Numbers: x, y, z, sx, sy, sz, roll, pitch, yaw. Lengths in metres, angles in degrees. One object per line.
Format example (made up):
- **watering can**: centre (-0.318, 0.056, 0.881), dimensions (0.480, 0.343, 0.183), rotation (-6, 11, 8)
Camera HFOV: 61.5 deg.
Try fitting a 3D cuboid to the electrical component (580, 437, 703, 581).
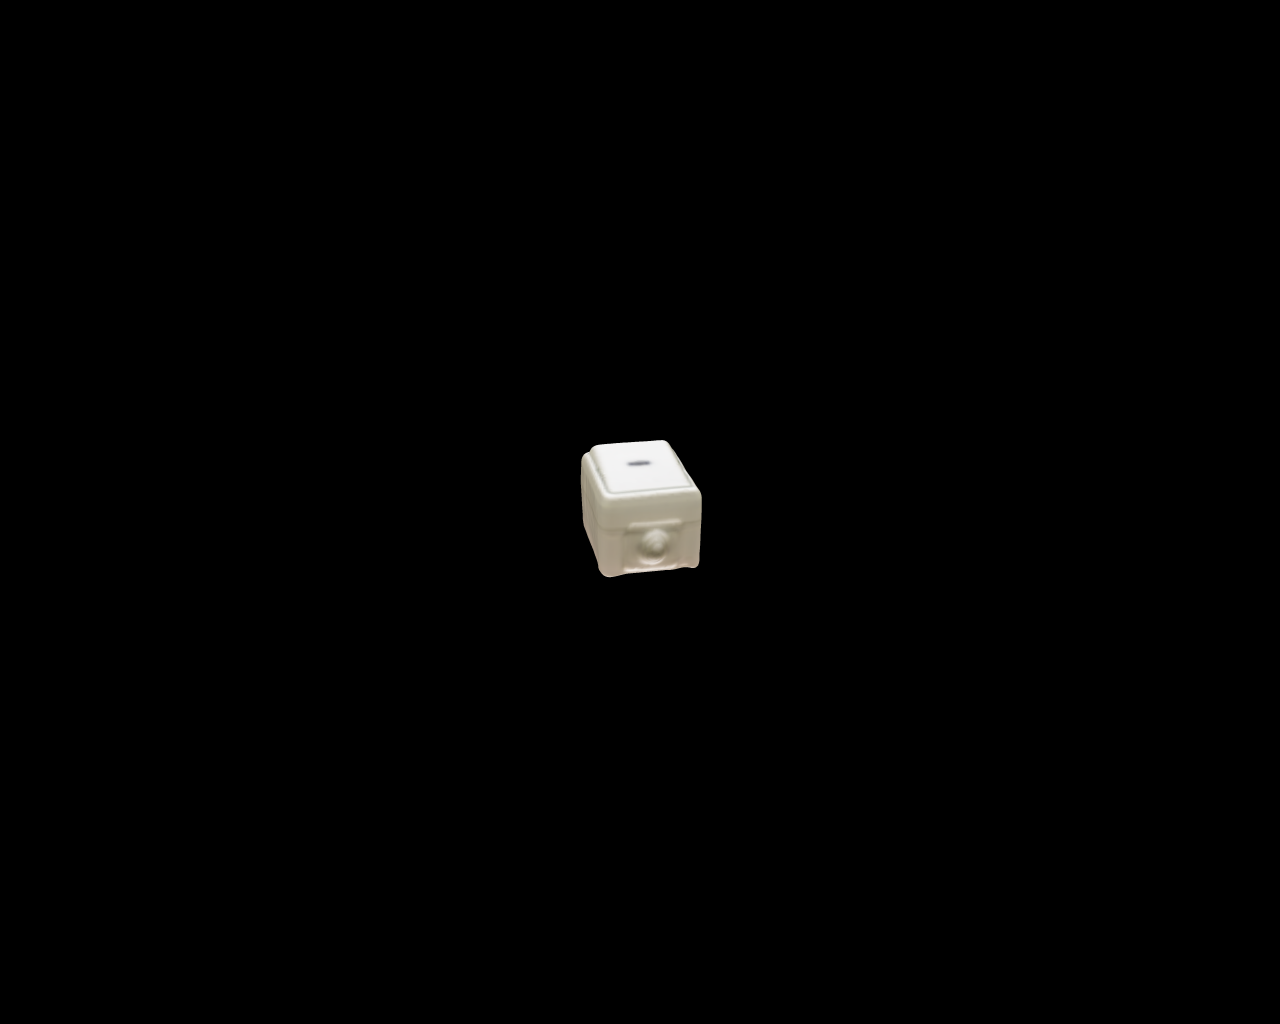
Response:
- **electrical component**: centre (0.001, -0.003, 0.650), dimensions (0.062, 0.061, 0.096), rotation (-5, 25, -10)
